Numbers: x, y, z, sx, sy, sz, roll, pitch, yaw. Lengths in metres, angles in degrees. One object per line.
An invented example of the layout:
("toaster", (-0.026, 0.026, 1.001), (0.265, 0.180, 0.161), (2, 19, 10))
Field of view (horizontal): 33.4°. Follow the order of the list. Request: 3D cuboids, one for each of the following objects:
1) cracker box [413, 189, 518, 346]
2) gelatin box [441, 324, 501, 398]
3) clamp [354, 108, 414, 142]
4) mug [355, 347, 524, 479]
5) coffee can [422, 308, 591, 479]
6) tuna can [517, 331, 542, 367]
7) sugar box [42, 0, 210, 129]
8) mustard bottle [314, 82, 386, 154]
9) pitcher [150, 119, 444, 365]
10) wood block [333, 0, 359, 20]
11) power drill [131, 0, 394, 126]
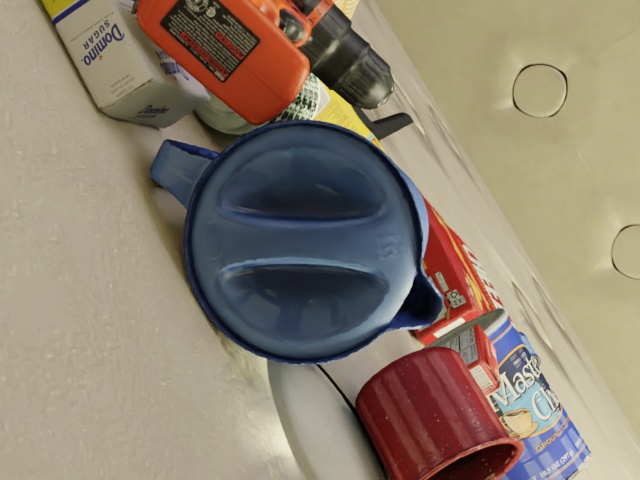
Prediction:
("cracker box", (0.137, 0.051, 1.136), (0.213, 0.072, 0.164), (38, 24, -57))
("gelatin box", (0.092, 0.108, 0.803), (0.030, 0.089, 0.073), (55, 14, -10))
("clamp", (0.050, -0.109, 1.180), (0.209, 0.036, 0.164), (34, 46, -42))
("mug", (0.077, 0.131, 0.721), (0.081, 0.093, 0.117), (61, -4, 31))
("coffee can", (0.147, 0.143, 0.896), (0.140, 0.103, 0.102), (58, 13, 0))
("tuna can", (0.179, 0.129, 1.084), (0.086, 0.086, 0.034), (34, 25, -60))
("sugar box", (-0.139, -0.156, 0.659), (0.176, 0.048, 0.093), (64, 14, 8))
("mustard bottle", (0.014, -0.066, 0.934), (0.191, 0.058, 0.096), (54, 51, -19))
("pitcher", (0.000, -0.010, 0.688), (0.242, 0.145, 0.149), (-17, 89, -80))
("wood block", (-0.059, -0.267, 0.895), (0.206, 0.091, 0.090), (40, 37, 20))
("power drill", (-0.031, -0.134, 0.687), (0.184, 0.057, 0.187), (40, 21, -7))
